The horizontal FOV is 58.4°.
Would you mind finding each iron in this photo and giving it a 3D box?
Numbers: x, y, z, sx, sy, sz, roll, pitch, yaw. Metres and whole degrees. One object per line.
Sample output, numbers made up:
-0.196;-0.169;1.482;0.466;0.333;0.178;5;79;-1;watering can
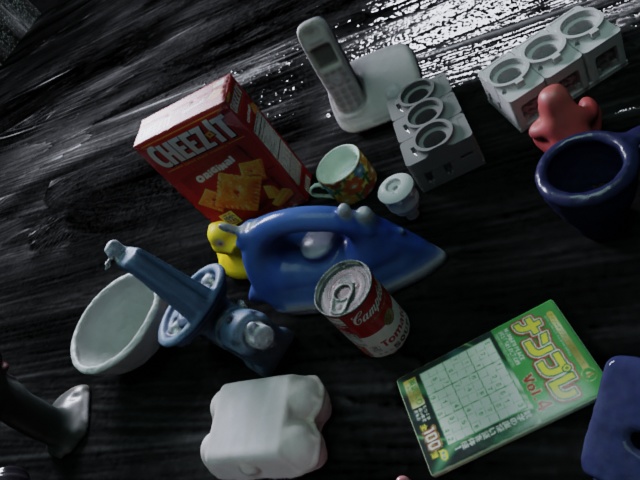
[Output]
0.006;0.002;0.689;0.257;0.142;0.118;-12;49;30;iron

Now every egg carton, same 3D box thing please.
-0.059;0.204;0.620;0.150;0.070;0.107;-16;47;27;egg carton

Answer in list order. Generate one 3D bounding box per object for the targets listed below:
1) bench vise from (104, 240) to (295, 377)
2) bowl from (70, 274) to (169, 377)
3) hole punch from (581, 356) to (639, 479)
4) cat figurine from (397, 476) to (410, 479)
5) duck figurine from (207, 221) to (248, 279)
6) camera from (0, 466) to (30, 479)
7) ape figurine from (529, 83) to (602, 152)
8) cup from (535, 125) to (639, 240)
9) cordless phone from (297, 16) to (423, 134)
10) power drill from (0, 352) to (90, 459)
-0.139;0.067;0.685;0.206;0.220;0.121;-6;52;34;bench vise
-0.280;0.134;0.847;0.167;0.075;0.167;-21;45;22;bowl
0.253;0.150;0.411;0.108;0.091;0.101;14;64;44;hole punch
0.065;0.252;0.446;0.067;0.118;0.128;-8;51;33;cat figurine
-0.130;0.004;0.836;0.077;0.086;0.104;-50;42;-10;duck figurine
-0.405;0.353;0.733;0.143;0.101;0.136;-36;41;6;camera
0.272;-0.138;0.644;0.077;0.092;0.076;-13;49;29;ape figurine
0.279;-0.053;0.563;0.117;0.095;0.091;-35;41;8;cup
0.060;-0.256;0.839;0.147;0.186;0.094;-19;46;24;cordless phone
-0.424;0.208;0.790;0.075;0.209;0.229;-33;41;9;power drill
